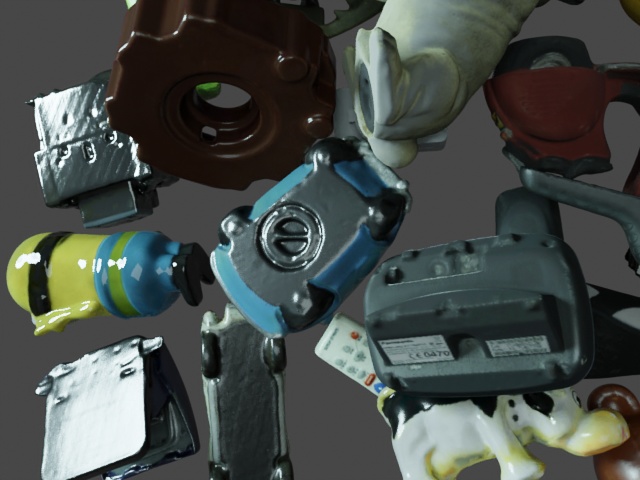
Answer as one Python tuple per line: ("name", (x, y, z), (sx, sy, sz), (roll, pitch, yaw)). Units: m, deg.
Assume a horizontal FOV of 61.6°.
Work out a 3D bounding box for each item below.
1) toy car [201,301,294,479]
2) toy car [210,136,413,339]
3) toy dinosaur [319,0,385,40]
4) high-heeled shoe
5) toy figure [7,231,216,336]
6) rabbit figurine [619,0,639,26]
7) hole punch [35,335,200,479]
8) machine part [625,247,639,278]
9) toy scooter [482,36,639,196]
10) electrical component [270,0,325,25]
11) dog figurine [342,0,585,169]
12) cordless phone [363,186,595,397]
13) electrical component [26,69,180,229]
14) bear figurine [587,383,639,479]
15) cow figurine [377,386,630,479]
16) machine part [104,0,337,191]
("toy car", (-0.065, 0.154, 0.474), (0.073, 0.056, 0.201), (-4, 89, -10))
("toy car", (-0.001, -0.001, 0.437), (0.161, 0.103, 0.109), (-45, 73, 4))
("toy dinosaur", (0.135, -0.355, 0.408), (0.199, 0.105, 0.471), (26, 94, 18))
("high-heeled shoe", (0.253, 0.058, 0.416), (0.249, 0.145, 0.086), (35, 141, 31))
("toy figure", (-0.191, 0.029, 0.489), (0.180, 0.082, 0.089), (-8, 93, 13))
("rabbit figurine", (0.269, -0.224, 0.366), (0.162, 0.122, 0.173), (41, 95, 16))
("hole punch", (-0.181, 0.160, 0.496), (0.142, 0.092, 0.116), (-24, 57, 14))
("machine part", (0.305, 0.025, 0.395), (0.139, 0.084, 0.039), (20, 123, 21))
("toy scooter", (0.216, -0.081, 0.408), (0.184, 0.075, 0.135), (4, 94, 7))
("electrical component", (-0.037, -0.178, 0.474), (0.078, 0.045, 0.102), (-7, 93, -17))
("dog figurine", (0.116, -0.147, 0.366), (0.191, 0.121, 0.172), (-9, 117, -6))
("cordless phone", (0.112, 0.019, 0.395), (0.147, 0.184, 0.088), (-11, 124, 27))
("electrical component", (-0.199, -0.080, 0.500), (0.115, 0.058, 0.134), (-16, 88, 13))
("bear figurine", (0.233, 0.217, 0.384), (0.120, 0.132, 0.195), (19, 101, 10))
("cow figurine", (0.132, 0.133, 0.404), (0.167, 0.068, 0.098), (-19, 64, 8))
("machine part", (-0.076, -0.108, 0.415), (0.179, 0.179, 0.056), (-8, 55, 12))
